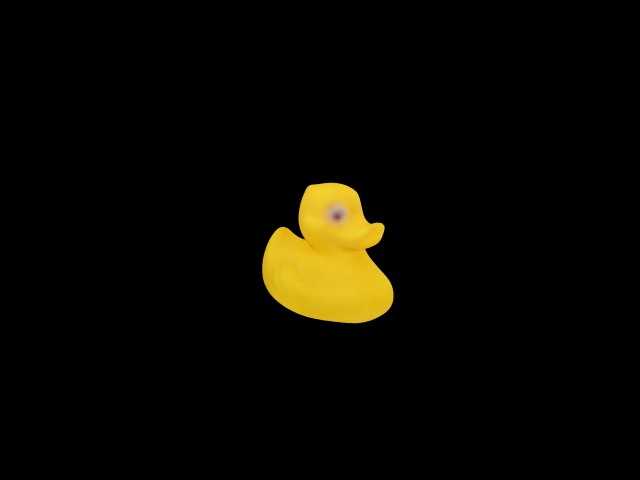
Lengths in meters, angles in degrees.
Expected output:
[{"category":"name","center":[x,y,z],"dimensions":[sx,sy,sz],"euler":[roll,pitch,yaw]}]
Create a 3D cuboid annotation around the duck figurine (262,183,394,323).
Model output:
[{"category":"duck figurine","center":[0.004,0.001,0.400],"dimensions":[0.104,0.086,0.078],"euler":[17,27,38]}]
